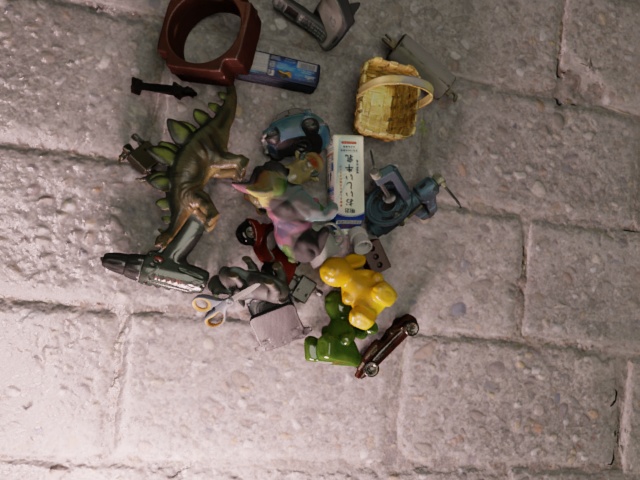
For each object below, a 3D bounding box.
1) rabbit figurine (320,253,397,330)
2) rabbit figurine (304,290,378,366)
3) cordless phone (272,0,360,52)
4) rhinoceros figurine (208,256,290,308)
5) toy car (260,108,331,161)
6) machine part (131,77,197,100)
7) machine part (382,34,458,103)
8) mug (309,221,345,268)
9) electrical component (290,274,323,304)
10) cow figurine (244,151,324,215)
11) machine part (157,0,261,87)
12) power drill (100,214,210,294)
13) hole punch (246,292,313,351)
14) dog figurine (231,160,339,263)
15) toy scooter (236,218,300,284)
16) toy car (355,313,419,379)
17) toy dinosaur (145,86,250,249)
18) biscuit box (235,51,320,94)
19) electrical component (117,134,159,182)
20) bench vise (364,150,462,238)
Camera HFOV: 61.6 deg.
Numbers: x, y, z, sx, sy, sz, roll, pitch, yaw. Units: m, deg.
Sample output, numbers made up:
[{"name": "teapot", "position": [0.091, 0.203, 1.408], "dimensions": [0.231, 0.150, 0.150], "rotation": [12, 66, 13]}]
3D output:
[{"name": "rabbit figurine", "position": [0.078, 0.090, 1.220], "dimensions": [0.173, 0.162, 0.122], "rotation": [32, 116, -12]}, {"name": "rabbit figurine", "position": [0.055, 0.204, 1.259], "dimensions": [0.159, 0.121, 0.170], "rotation": [11, 70, -17]}, {"name": "cordless phone", "position": [-0.014, -0.537, 1.249], "dimensions": [0.184, 0.146, 0.088], "rotation": [27, 75, -14]}, {"name": "rhinoceros figurine", "position": [-0.159, 0.098, 1.194], "dimensions": [0.191, 0.111, 0.073], "rotation": [4, 44, 16]}, {"name": "toy car", "position": [-0.060, -0.254, 1.259], "dimensions": [0.162, 0.109, 0.103], "rotation": [-12, 59, 0]}, {"name": "machine part", "position": [-0.350, -0.337, 1.203], "dimensions": [0.139, 0.084, 0.039], "rotation": [5, 103, -4]}, {"name": "machine part", "position": [0.254, -0.432, 1.347], "dimensions": [0.243, 0.079, 0.079], "rotation": [36, 80, -9]}, {"name": "mug", "position": [-0.003, -0.004, 1.259], "dimensions": [0.109, 0.081, 0.107], "rotation": [-37, 90, 28]}, {"name": "electrical component", "position": [-0.040, 0.120, 1.283], "dimensions": [0.094, 0.021, 0.063], "rotation": [32, 81, -11]}, {"name": "cow figurine", "position": [-0.077, -0.137, 1.231], "dimensions": [0.195, 0.127, 0.085], "rotation": [-36, 99, -10]}, {"name": "machine part", "position": [-0.242, -0.449, 1.188], "dimensions": [0.201, 0.087, 0.201], "rotation": [10, 81, 14]}, {"name": "power drill", "position": [-0.338, 0.007, 1.188], "dimensions": [0.232, 0.086, 0.207], "rotation": [24, 78, -11]}, {"name": "hole punch", "position": [-0.103, 0.181, 1.239], "dimensions": [0.142, 0.092, 0.115], "rotation": [-21, 121, -8]}, {"name": "dog figurine", "position": [-0.086, -0.060, 1.135], "dimensions": [0.219, 0.109, 0.191], "rotation": [18, 95, -34]}, {"name": "toy scooter", "position": [-0.101, 0.011, 1.246], "dimensions": [0.135, 0.075, 0.183], "rotation": [-42, 107, -33]}, {"name": "toy car", "position": [0.155, 0.253, 1.292], "dimensions": [0.202, 0.089, 0.053], "rotation": [-41, 100, -11]}, {"name": "toy dinosaur", "position": [-0.254, -0.182, 1.163], "dimensions": [0.198, 0.105, 0.471], "rotation": [28, 60, -10]}, {"name": "biscuit box", "position": [-0.103, -0.397, 1.267], "dimensions": [0.203, 0.063, 0.059], "rotation": [9, 85, -14]}, {"name": "electrical component", "position": [-0.400, -0.178, 1.199], "dimensions": [0.102, 0.045, 0.078], "rotation": [40, 51, -12]}, {"name": "bench vise", "position": [0.188, -0.108, 1.258], "dimensions": [0.224, 0.240, 0.129], "rotation": [-27, 54, 13]}]
